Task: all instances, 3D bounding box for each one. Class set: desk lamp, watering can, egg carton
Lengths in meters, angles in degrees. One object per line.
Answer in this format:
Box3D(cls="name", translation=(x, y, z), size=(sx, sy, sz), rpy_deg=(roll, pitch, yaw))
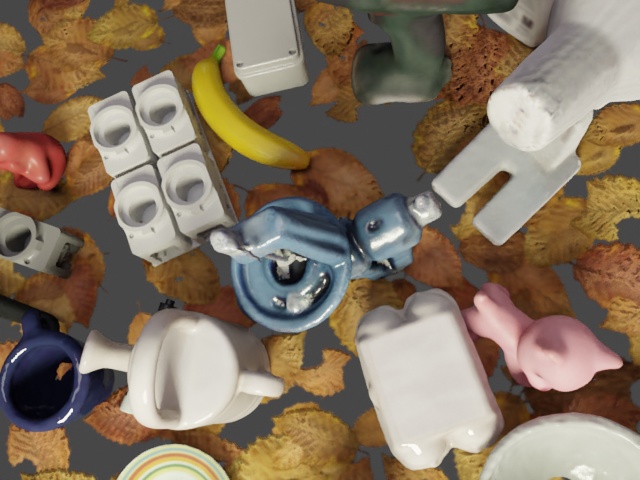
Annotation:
Box3D(cls="desk lamp", translation=(0.205, -0.115, 0.494), size=(0.203, 0.214, 0.117), rpy_deg=(-45, 73, -4))
Box3D(cls="watering can", translation=(-0.122, 0.114, 0.499), size=(0.172, 0.194, 0.101), rpy_deg=(-14, 74, 6))
Box3D(cls="egg carton", translation=(0.095, 0.126, 0.526), size=(0.107, 0.069, 0.150), rpy_deg=(-21, 74, 4))

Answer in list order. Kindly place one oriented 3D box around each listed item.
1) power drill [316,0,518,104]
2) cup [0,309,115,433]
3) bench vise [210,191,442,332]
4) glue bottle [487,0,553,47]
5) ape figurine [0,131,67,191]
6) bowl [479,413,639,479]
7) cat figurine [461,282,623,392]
Box3D(cls="power drill", translation=(0.065, -0.211, 0.544), size=(0.229, 0.208, 0.075), rpy_deg=(-2, 75, 9))
Box3D(cls="cup", translation=(-0.253, 0.128, 0.569), size=(0.091, 0.095, 0.117), rpy_deg=(-25, 73, 3))
Box3D(cls="bench vise", translation=(-0.003, -0.007, 0.497), size=(0.207, 0.220, 0.121), rpy_deg=(-40, 73, -2))
Box3D(cls="glue bottle", translation=(0.205, -0.262, 0.552), size=(0.037, 0.173, 0.078), rpy_deg=(-43, 73, -3))
Box3D(cls="ape figurine", translation=(-0.334, -0.093, 0.640), size=(0.076, 0.092, 0.077), rpy_deg=(-45, 73, -3))
Box3D(cls="bowl", translation=(0.211, 0.230, 0.478), size=(0.167, 0.075, 0.167), rpy_deg=(-2, 76, 9))
Box3D(cls="cat figurine", translation=(0.184, 0.085, 0.497), size=(0.127, 0.118, 0.067), rpy_deg=(37, 85, 16))
